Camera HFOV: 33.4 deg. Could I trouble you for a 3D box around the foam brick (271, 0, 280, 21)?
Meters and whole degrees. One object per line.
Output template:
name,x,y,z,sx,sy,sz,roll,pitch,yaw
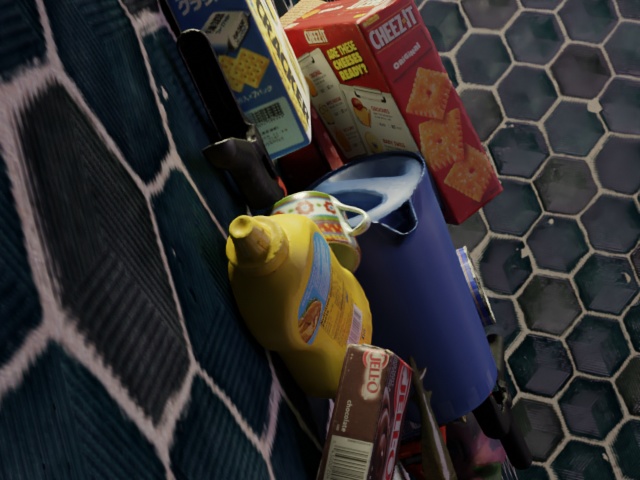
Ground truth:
foam brick,-0.073,-0.228,1.080,0.051,0.053,0.078,36,34,-74

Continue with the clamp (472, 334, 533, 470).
clamp,0.200,0.188,1.204,0.209,0.036,0.164,13,62,-71

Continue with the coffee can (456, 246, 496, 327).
coffee can,0.132,0.079,1.314,0.102,0.140,0.103,-22,90,-81

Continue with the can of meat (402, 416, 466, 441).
can of meat,0.099,0.159,1.110,0.102,0.084,0.057,-93,160,-64

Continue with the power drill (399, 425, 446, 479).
power drill,0.138,0.282,1.140,0.184,0.057,0.187,-45,114,-80

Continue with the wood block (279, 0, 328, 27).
wood block,0.017,-0.178,1.290,0.090,0.090,0.206,29,-23,44

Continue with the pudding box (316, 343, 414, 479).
pudding box,0.035,0.137,0.767,0.090,0.039,0.113,44,59,-68

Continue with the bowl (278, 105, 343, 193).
bowl,-0.005,-0.087,1.126,0.162,0.055,0.162,60,14,-26

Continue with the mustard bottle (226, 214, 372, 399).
mustard bottle,-0.018,0.037,0.754,0.191,0.058,0.096,55,42,-55

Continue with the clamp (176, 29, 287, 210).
clamp,-0.067,-0.083,0.828,0.171,0.039,0.120,60,18,-68

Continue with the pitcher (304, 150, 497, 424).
pitcher,0.071,0.046,0.993,0.243,0.145,0.149,64,26,-25

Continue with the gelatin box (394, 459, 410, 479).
gelatin box,0.056,0.215,0.897,0.089,0.030,0.073,-98,163,-53

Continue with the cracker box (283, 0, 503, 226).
cracker box,0.065,-0.125,1.022,0.164,0.072,0.213,14,-44,61
